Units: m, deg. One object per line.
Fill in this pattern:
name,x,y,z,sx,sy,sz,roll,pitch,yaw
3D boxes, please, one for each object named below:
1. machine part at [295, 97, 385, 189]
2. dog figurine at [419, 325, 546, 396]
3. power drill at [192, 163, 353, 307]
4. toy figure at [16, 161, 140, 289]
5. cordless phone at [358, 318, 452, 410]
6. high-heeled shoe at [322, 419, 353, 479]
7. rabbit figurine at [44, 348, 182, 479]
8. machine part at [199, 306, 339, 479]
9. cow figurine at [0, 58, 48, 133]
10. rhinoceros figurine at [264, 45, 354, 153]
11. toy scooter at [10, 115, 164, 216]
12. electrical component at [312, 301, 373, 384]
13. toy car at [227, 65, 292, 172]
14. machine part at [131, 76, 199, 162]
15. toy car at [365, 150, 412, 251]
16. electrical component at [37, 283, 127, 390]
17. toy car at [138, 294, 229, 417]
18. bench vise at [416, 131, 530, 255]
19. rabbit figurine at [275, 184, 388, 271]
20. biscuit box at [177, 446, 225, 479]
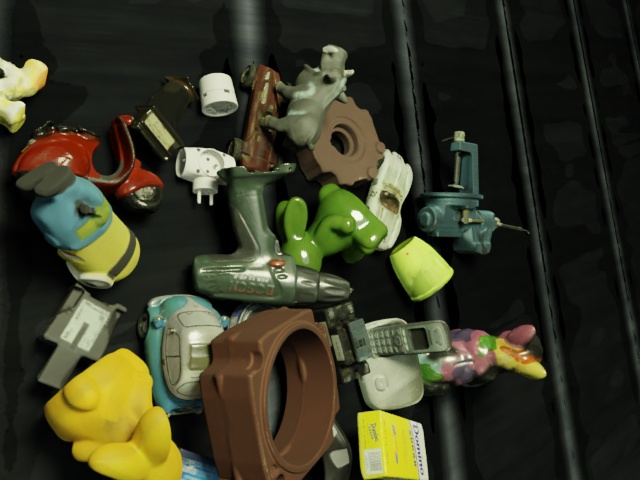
machine part,0.033,-0.170,0.950,0.179,0.056,0.179,10,72,-32
dog figurine,0.272,0.204,0.929,0.191,0.219,0.108,-2,77,-37
power drill,-0.068,-0.006,0.773,0.232,0.086,0.207,-3,99,-11
toy figure,-0.272,-0.014,0.629,0.089,0.082,0.180,-30,141,-19
cordless phone,0.145,0.195,0.860,0.089,0.184,0.146,-6,82,-41
high-heeled shoe,-0.008,0.360,0.800,0.145,0.086,0.249,-28,77,-6
rabbit figurine,-0.211,0.214,0.602,0.122,0.162,0.173,-36,93,-31
machine part,-0.054,0.200,0.698,0.201,0.087,0.201,-20,100,-61
cow figurine,-0.401,-0.162,0.632,0.098,0.068,0.167,32,61,-20
rhinoceros figurine,-0.012,-0.226,0.846,0.073,0.112,0.190,43,59,-41
toy scooter,-0.291,-0.107,0.690,0.184,0.075,0.135,6,75,-38
electrical component,0.019,0.156,0.810,0.058,0.134,0.114,-15,89,-38
toy car,-0.092,-0.196,0.870,0.089,0.053,0.202,18,69,-28
machine part,-0.217,-0.179,0.764,0.084,0.039,0.139,48,41,-38
toy car,0.122,-0.076,0.989,0.073,0.056,0.202,31,63,-26
electrical component,-0.295,0.119,0.647,0.074,0.048,0.119,32,62,-26
toy car,-0.171,0.146,0.697,0.109,0.103,0.161,7,73,-33
bench vise,0.289,-0.091,1.068,0.223,0.129,0.240,2,91,-24
rabbit figurine,-0.002,-0.003,0.851,0.170,0.121,0.159,-43,101,-19
biscuit box,-0.122,0.329,0.710,0.202,0.063,0.059,31,63,-26
